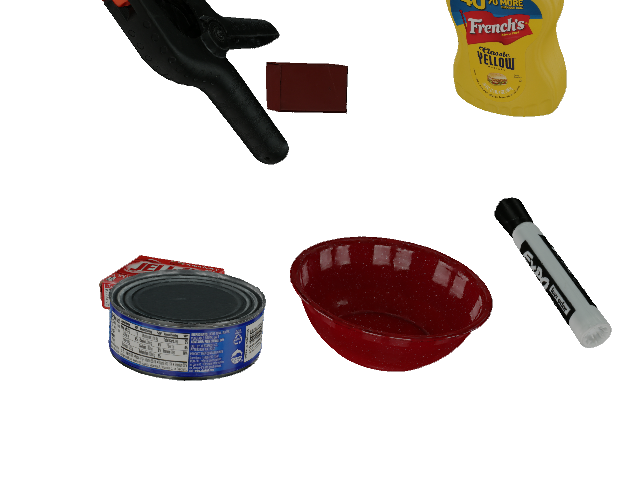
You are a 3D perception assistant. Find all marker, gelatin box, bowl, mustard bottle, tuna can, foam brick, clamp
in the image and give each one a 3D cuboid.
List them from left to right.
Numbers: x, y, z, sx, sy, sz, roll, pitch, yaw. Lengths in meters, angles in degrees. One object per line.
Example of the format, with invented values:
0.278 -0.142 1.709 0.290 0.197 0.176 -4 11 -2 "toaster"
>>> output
-0.141 0.042 0.956 0.089 0.030 0.073 9 21 18 "gelatin box"
-0.074 0.045 0.589 0.086 0.034 0.086 4 17 -2 "tuna can"
-0.077 -0.122 0.721 0.039 0.120 0.171 -30 -28 29 "clamp"
-0.015 -0.164 1.145 0.078 0.051 0.053 -1 12 -18 "foam brick"
0.053 0.057 0.853 0.162 0.055 0.162 6 27 -3 "bowl"
0.152 -0.190 0.881 0.096 0.058 0.191 17 -34 26 "mustard bottle"
0.133 0.015 0.625 0.020 0.020 0.121 0 39 -22 "marker"
